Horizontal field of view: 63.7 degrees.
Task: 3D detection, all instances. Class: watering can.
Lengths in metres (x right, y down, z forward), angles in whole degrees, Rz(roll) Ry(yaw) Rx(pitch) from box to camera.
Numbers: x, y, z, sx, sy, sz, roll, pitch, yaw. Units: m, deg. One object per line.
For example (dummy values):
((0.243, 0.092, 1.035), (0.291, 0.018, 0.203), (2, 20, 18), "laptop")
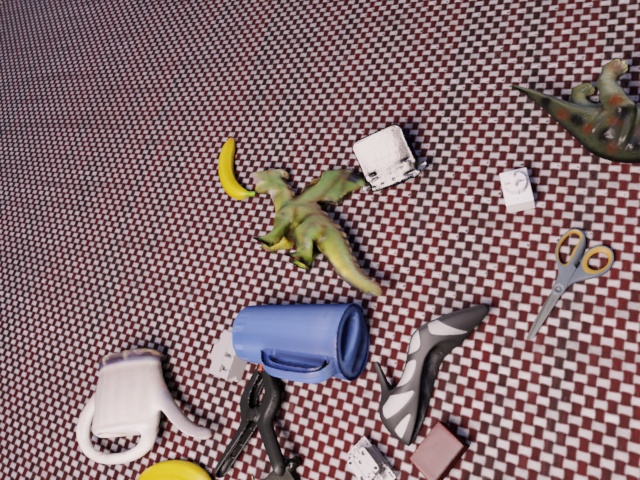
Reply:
((-0.360, 0.328, 1.052), (0.346, 0.229, 0.102), (-17, -29, 21), "watering can")

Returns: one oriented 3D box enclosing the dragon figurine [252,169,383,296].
((0.003, -0.053, 1.050), (0.413, 0.246, 0.120), (22, -18, 31), "dragon figurine")
